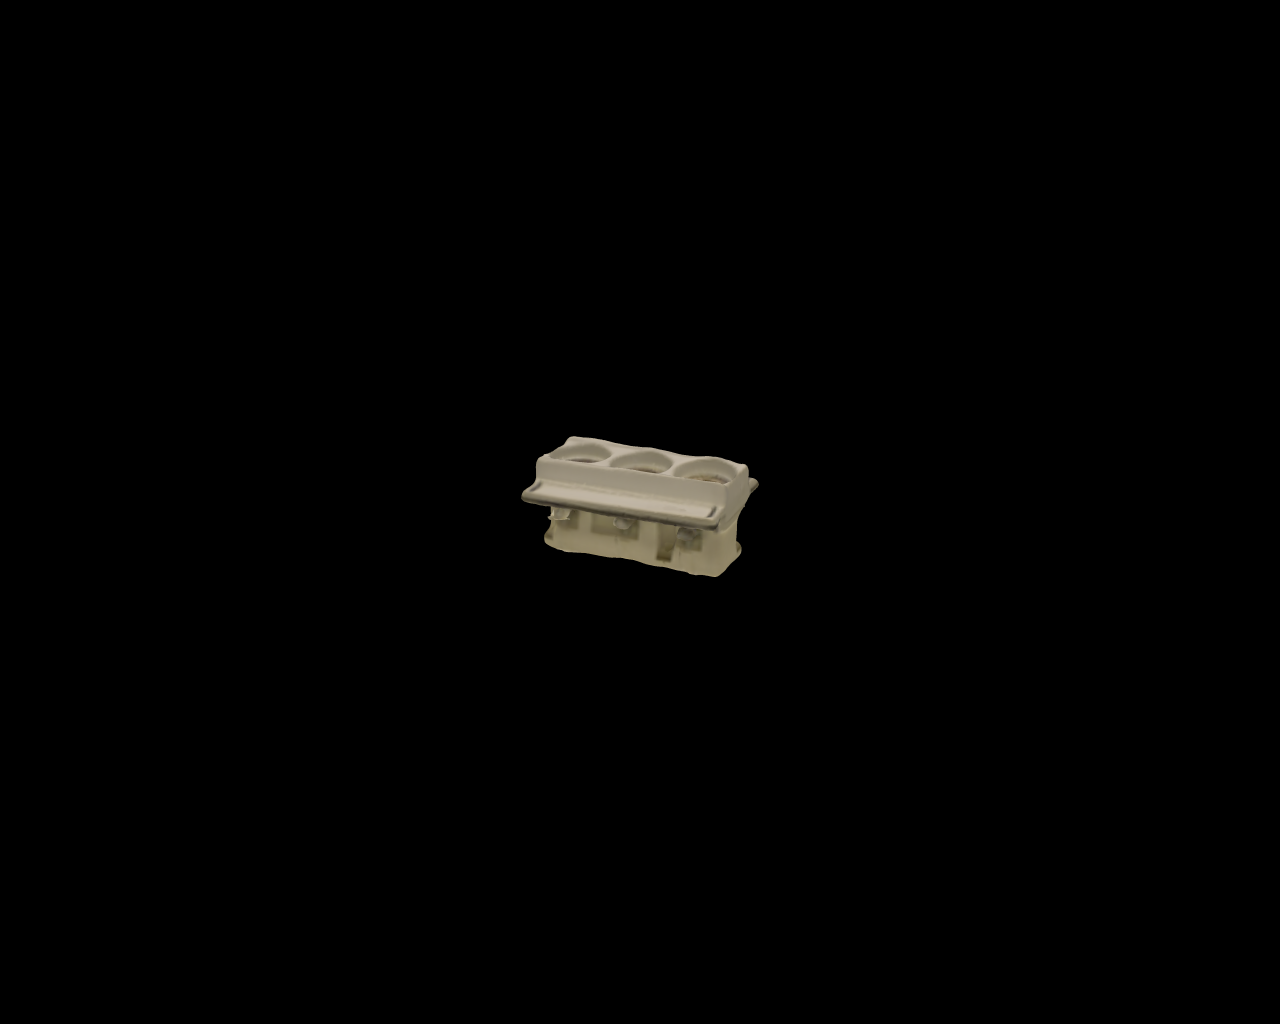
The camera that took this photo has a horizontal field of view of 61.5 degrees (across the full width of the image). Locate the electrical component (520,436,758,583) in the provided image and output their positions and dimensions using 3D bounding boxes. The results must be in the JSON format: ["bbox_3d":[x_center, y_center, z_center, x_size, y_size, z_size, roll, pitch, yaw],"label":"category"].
[{"bbox_3d":[0.001,-0.003,0.650,0.121,0.063,0.079,10,24,22],"label":"electrical component"}]
